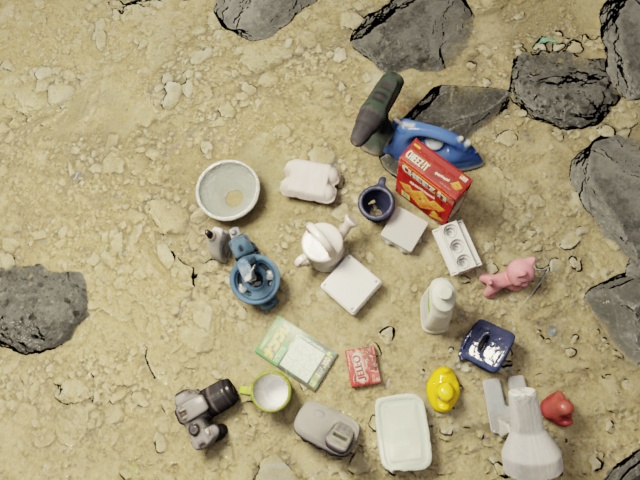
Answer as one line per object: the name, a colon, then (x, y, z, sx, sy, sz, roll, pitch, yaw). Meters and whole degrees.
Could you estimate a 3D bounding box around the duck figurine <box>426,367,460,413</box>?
duck figurine: (0.286, 0.344, 1.314, 0.077, 0.086, 0.104, 8, 76, 7)

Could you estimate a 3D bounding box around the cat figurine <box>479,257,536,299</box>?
cat figurine: (0.449, 0.086, 1.352, 0.128, 0.118, 0.067, -18, 74, 0)

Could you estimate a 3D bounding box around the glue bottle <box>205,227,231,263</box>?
glue bottle: (-0.253, 0.002, 1.406, 0.037, 0.173, 0.078, 16, 77, 9)

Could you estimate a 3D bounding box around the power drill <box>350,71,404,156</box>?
power drill: (0.140, -0.296, 1.432, 0.075, 0.208, 0.230, 24, 79, 11)

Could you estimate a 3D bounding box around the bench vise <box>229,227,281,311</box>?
bench vise: (-0.181, 0.065, 1.359, 0.121, 0.220, 0.207, -43, 76, -6)

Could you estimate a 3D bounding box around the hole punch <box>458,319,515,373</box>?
hole punch: (0.384, 0.247, 1.329, 0.101, 0.091, 0.109, 29, 79, 12)

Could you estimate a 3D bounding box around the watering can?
watering can: (0.011, 0.003, 1.372, 0.100, 0.194, 0.173, 29, 80, 12)

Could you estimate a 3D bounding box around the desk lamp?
desk lamp: (0.426, 0.395, 1.223, 0.118, 0.213, 0.203, -9, 75, 3)

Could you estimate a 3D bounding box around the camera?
camera: (-0.256, 0.398, 1.339, 0.137, 0.101, 0.143, -30, 75, -3)

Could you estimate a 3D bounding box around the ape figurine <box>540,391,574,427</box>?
ape figurine: (0.538, 0.378, 1.281, 0.076, 0.092, 0.078, 6, 76, 7)

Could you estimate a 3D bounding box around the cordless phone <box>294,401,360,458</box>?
cordless phone: (0.011, 0.422, 1.266, 0.147, 0.185, 0.094, 20, 78, 10)

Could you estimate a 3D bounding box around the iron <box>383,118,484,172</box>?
iron: (0.295, -0.247, 1.441, 0.258, 0.141, 0.119, 14, 77, 9)

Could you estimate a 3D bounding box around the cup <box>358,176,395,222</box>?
cup: (0.144, -0.093, 1.437, 0.091, 0.095, 0.118, 12, 77, 8)

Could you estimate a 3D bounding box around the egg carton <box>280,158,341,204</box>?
egg carton: (-0.025, -0.151, 1.480, 0.150, 0.069, 0.107, 10, 76, 8)

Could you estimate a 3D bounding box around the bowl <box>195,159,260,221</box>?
bowl: (-0.232, -0.120, 1.487, 0.167, 0.075, 0.167, -1, 75, 5)
